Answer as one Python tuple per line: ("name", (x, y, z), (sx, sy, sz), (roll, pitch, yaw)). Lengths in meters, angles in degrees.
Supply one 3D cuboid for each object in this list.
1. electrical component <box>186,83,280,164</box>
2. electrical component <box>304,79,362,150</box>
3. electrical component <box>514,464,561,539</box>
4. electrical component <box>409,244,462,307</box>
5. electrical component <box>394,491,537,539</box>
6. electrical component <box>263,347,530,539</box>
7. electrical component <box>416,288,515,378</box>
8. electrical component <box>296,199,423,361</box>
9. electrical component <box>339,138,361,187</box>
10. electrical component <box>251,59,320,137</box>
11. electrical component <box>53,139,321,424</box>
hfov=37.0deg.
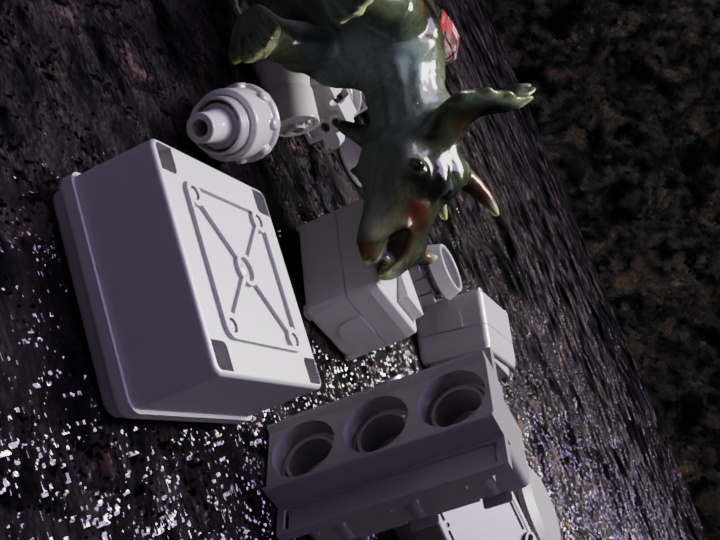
("electrical component", (-0.078, -0.084, 0.623), (0.048, 0.048, 0.062), (66, 23, -2))
("electrical component", (-0.026, -0.133, 0.849), (0.066, 0.048, 0.055), (63, 24, -15))
("electrical component", (0.127, 0.200, 0.870), (0.080, 0.051, 0.080), (56, 19, -32))
("electrical component", (0.050, 0.008, 0.878), (0.048, 0.055, 0.066), (63, 17, -13))
("electrical component", (0.054, 0.146, 0.674), (0.062, 0.061, 0.096), (-23, 85, -35))
("electrical component", (0.020, 0.096, 0.551), (0.078, 0.121, 0.063), (-92, 156, -51))
("electrical component", (0.093, 0.062, 0.924), (0.096, 0.062, 0.061), (35, 44, -61))
("electrical component", (0.000, 0.000, 0.723), (0.061, 0.061, 0.096), (51, 23, -44))
("electrical component", (0.016, -0.102, 0.918), (0.045, 0.055, 0.045), (56, 19, -32))
("electrical component", (-0.052, -0.129, 0.772), (0.044, 0.044, 0.065), (25, 49, -66))
("electrical component", (-0.075, 0.010, 0.485), (0.109, 0.056, 0.108), (23, 46, -67))
